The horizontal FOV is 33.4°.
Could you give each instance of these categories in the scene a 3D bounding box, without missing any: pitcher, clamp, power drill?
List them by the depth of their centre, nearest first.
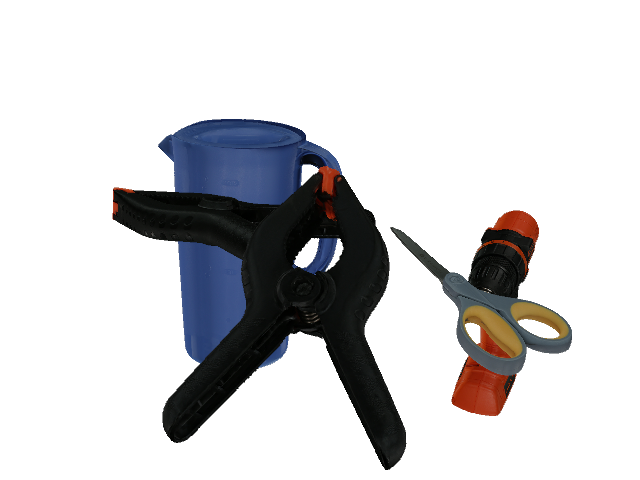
[{"bbox_3d":[0.002,0.040,0.553,0.120,0.171,0.039,16,-28,10],"label":"clamp"},{"bbox_3d":[-0.079,-0.013,0.828,0.210,0.036,0.164,8,13,18],"label":"clamp"},{"bbox_3d":[-0.073,0.004,1.077,0.144,0.243,0.149,-9,21,-30],"label":"pitcher"},{"bbox_3d":[0.176,0.080,1.080,0.057,0.188,0.184,15,27,17],"label":"power drill"}]

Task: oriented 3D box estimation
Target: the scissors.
[{"bbox_3d":[0.127,0.039,0.843,0.096,0.016,0.202,-2,31,-13],"label":"scissors"}]
